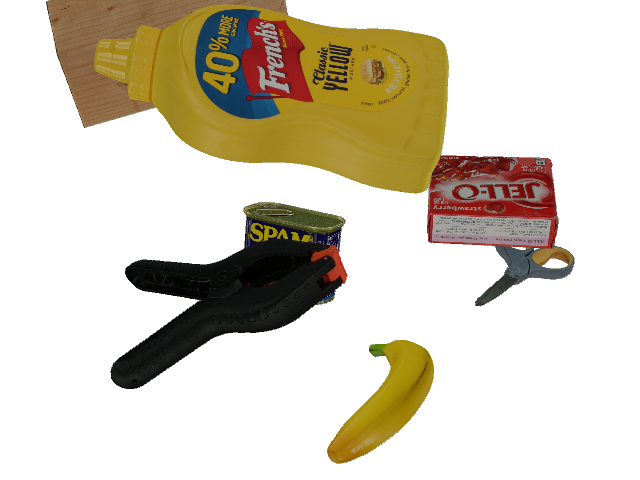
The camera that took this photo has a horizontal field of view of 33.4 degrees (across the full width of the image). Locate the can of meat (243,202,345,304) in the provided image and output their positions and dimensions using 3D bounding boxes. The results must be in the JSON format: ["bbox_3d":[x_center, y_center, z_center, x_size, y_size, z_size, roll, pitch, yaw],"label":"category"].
[{"bbox_3d":[-0.030,0.013,1.079,0.102,0.084,0.057,13,18,25],"label":"can of meat"}]

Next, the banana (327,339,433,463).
[{"bbox_3d":[0.059,0.128,0.899,0.070,0.037,0.197,-28,9,21],"label":"banana"}]

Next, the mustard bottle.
[{"bbox_3d":[-0.028,-0.085,0.589,0.191,0.096,0.058,9,-33,-3],"label":"mustard bottle"}]

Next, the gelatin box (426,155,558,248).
[{"bbox_3d":[0.121,-0.029,0.757,0.089,0.030,0.073,2,38,6],"label":"gelatin box"}]

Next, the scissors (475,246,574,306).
[{"bbox_3d":[0.193,0.025,1.121,0.201,0.016,0.096,-11,38,-43],"label":"scissors"}]

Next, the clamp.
[{"bbox_3d":[-0.068,0.045,0.735,0.172,0.120,0.039,-12,-46,17],"label":"clamp"}]

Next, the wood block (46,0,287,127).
[{"bbox_3d":[-0.136,-0.190,0.988,0.206,0.091,0.090,-17,47,-6],"label":"wood block"}]
